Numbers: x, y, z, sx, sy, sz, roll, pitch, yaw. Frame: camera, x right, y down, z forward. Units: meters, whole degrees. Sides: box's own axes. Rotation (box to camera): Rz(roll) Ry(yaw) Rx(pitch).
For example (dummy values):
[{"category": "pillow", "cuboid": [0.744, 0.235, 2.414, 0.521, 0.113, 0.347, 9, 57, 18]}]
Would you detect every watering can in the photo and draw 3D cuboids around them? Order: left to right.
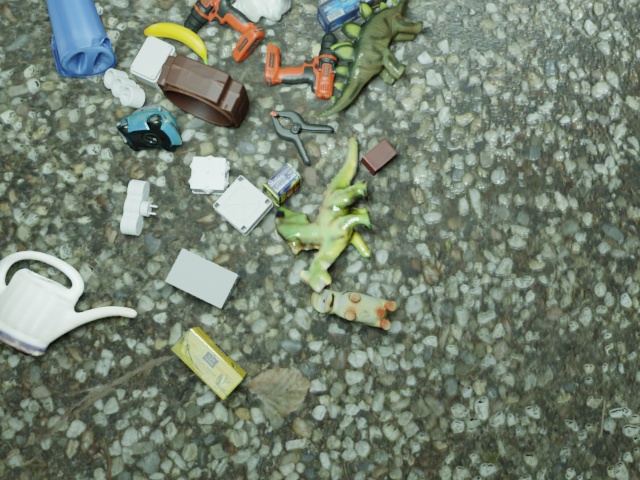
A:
[{"category": "watering can", "cuboid": [-0.627, 0.170, 1.207, 0.348, 0.103, 0.226, 28, 81, 3]}]

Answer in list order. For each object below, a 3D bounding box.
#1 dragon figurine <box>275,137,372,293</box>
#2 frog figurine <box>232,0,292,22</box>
[{"category": "dragon figurine", "cuboid": [0.004, -0.065, 1.286, 0.243, 0.120, 0.418, -7, 65, 3]}, {"category": "frog figurine", "cuboid": [-0.157, -0.643, 1.391, 0.137, 0.125, 0.157, 46, 118, -4]}]
